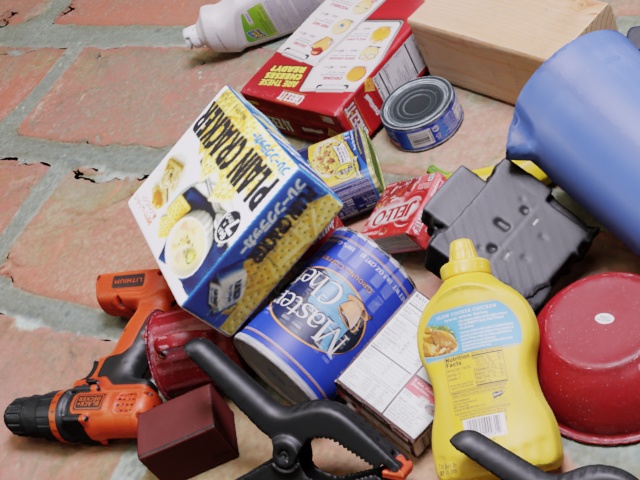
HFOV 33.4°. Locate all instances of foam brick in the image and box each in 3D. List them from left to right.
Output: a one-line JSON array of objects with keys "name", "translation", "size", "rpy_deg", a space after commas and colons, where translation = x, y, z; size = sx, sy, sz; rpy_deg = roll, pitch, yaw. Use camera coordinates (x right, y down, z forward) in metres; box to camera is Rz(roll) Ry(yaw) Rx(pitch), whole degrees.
[{"name": "foam brick", "translation": [-0.120, 0.178, 0.968], "size": [0.078, 0.053, 0.051], "rpy_deg": [-24, 41, 8]}]

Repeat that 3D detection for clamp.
[{"name": "clamp", "translation": [-0.028, 0.163, 0.880], "size": [0.210, 0.164, 0.036], "rpy_deg": [-1, 9, 23]}, {"name": "clamp", "translation": [0.169, 0.207, 0.753], "size": [0.172, 0.120, 0.039], "rpy_deg": [8, 10, 22]}]

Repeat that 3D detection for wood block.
[{"name": "wood block", "translation": [0.203, -0.205, 1.116], "size": [0.090, 0.090, 0.206], "rpy_deg": [-46, 43, -15]}]

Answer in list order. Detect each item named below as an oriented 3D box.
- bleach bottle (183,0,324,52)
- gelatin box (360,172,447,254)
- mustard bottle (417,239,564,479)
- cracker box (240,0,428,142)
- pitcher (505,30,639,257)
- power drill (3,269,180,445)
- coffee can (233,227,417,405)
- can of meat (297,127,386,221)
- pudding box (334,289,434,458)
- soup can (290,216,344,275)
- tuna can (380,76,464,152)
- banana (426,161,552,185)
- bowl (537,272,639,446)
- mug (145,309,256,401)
[{"name": "bleach bottle", "translation": [-0.063, -0.308, 1.371], "size": [0.251, 0.102, 0.068], "rpy_deg": [-19, 46, 14]}, {"name": "gelatin box", "translation": [0.083, -0.024, 1.030], "size": [0.089, 0.030, 0.073], "rpy_deg": [-10, 45, 59]}, {"name": "mustard bottle", "translation": [0.126, 0.091, 0.841], "size": [0.096, 0.058, 0.191], "rpy_deg": [-16, 69, 22]}, {"name": "cracker box", "translation": [0.038, -0.208, 1.236], "size": [0.164, 0.072, 0.213], "rpy_deg": [20, 64, 44]}, {"name": "pitcher", "translation": [0.284, -0.058, 0.866], "size": [0.243, 0.144, 0.149], "rpy_deg": [52, 121, 34]}, {"name": "power drill", "translation": [-0.219, 0.120, 1.084], "size": [0.185, 0.057, 0.187], "rpy_deg": [-4, 50, 25]}, {"name": "coffee can", "translation": [0.006, 0.073, 0.953], "size": [0.140, 0.102, 0.103], "rpy_deg": [-47, 43, -16]}, {"name": "can of meat", "translation": [0.020, -0.065, 1.117], "size": [0.084, 0.057, 0.102], "rpy_deg": [-21, 42, 10]}, {"name": "pudding box", "translation": [0.081, 0.110, 0.899], "size": [0.090, 0.039, 0.113], "rpy_deg": [36, 70, 25]}, {"name": "soup can", "translation": [-0.007, 0.001, 1.032], "size": [0.069, 0.102, 0.068], "rpy_deg": [-17, 43, 17]}, {"name": "tuna can", "translation": [0.109, -0.137, 1.149], "size": [0.086, 0.033, 0.086], "rpy_deg": [-17, 43, 17]}, {"name": "banana", "translation": [0.204, -0.084, 1.020], "size": [0.198, 0.037, 0.069], "rpy_deg": [-26, 85, 3]}, {"name": "bowl", "translation": [0.230, 0.079, 0.846], "size": [0.162, 0.055, 0.162], "rpy_deg": [-17, 43, 16]}, {"name": "mug", "translation": [-0.112, 0.099, 0.998], "size": [0.081, 0.117, 0.093], "rpy_deg": [-14, 72, 12]}]
